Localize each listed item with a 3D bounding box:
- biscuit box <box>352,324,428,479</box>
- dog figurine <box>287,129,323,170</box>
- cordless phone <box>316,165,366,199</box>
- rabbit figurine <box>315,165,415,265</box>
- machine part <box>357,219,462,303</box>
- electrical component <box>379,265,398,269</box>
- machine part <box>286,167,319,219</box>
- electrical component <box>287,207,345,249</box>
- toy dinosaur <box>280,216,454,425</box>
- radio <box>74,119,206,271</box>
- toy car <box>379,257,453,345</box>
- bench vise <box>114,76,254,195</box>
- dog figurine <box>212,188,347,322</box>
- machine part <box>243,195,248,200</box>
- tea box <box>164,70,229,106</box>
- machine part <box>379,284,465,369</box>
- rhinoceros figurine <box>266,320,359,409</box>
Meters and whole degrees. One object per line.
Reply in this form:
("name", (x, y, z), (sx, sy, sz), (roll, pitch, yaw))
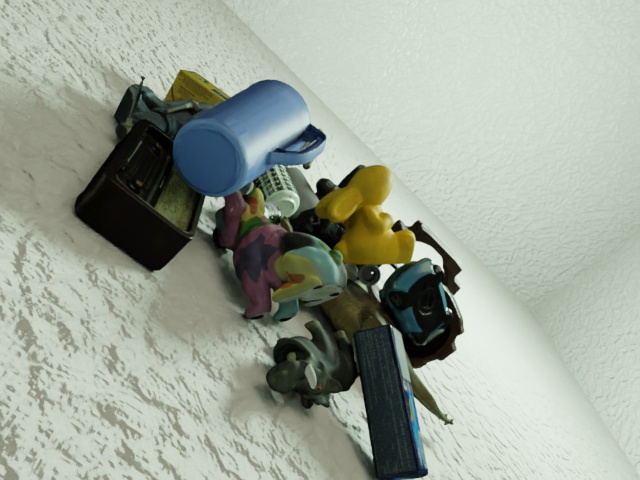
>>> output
("biscuit box", (0.097, 0.225, 0.748), (0.059, 0.063, 0.203), (42, 35, -57))
("dog figurine", (-0.102, -0.238, 1.240), (0.121, 0.172, 0.190), (47, 6, 37))
("cordless phone", (0.052, -0.110, 1.287), (0.089, 0.184, 0.146), (47, 17, 13))
("rabbit figurine", (0.075, -0.045, 0.928), (0.162, 0.173, 0.122), (4, 6, -17))
("machine part", (0.197, 0.071, 1.206), (0.201, 0.201, 0.087), (44, 15, -10))
("electrical component", (0.131, 0.040, 1.287), (0.119, 0.048, 0.075), (43, 11, -18))
("machine part", (-0.041, -0.080, 1.180), (0.079, 0.079, 0.243), (26, 26, -49))
("electrical component", (-0.002, -0.003, 1.019), (0.115, 0.134, 0.058), (36, 63, -24))
("toy dinosaur", (0.076, 0.149, 0.923), (0.471, 0.105, 0.198), (54, 15, 6))
("radio", (-0.228, -0.070, 0.722), (0.131, 0.073, 0.230), (40, 18, -23))
("toy car", (0.167, 0.104, 0.971), (0.103, 0.109, 0.161), (26, -35, 58))
("bench vise", (-0.212, -0.159, 0.888), (0.240, 0.129, 0.223), (45, 20, 5))
("dog figurine", (-0.071, 0.000, 0.787), (0.108, 0.191, 0.219), (8, 57, -55))
("machine part", (-0.155, -0.109, 1.043), (0.139, 0.039, 0.084), (54, 10, 27))
("tea box", (-0.213, -0.241, 1.040), (0.170, 0.098, 0.068), (38, 17, 4))
("machine part", (0.191, 0.159, 1.042), (0.179, 0.179, 0.056), (54, 16, 20))
("rhinoceros figurine", (-0.010, 0.173, 0.723), (0.190, 0.073, 0.112), (24, 42, -60))
